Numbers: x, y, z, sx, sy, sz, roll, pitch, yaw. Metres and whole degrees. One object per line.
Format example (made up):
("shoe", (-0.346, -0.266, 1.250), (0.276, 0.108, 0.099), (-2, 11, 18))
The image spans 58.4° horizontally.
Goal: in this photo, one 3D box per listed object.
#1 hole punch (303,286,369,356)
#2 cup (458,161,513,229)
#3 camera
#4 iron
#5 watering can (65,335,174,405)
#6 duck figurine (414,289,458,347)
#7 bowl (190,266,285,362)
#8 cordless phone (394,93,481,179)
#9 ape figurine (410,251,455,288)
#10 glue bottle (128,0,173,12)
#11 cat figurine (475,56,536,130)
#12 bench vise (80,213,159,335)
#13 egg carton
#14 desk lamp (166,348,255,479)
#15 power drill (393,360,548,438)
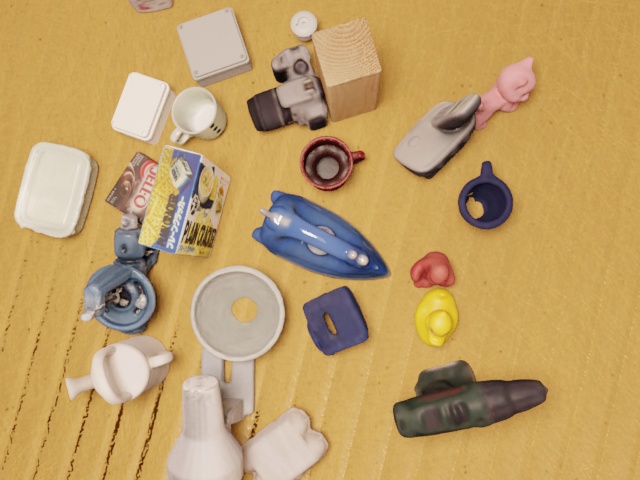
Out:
("hole punch", (0.027, 0.145, 1.006), (0.101, 0.091, 0.109), (-26, 86, 1))
("cup", (0.281, -0.075, 1.005), (0.091, 0.095, 0.118), (2, 87, 3))
("camera", (-0.065, -0.262, 1.027), (0.137, 0.101, 0.143), (-18, 86, 2))
("iron", (0.009, 0.004, 0.989), (0.258, 0.141, 0.119), (25, 88, 4))
("watering can", (-0.338, 0.227, 0.967), (0.173, 0.194, 0.101), (-40, 86, 0))
("duck figurine", (0.208, 0.138, 1.001), (0.077, 0.086, 0.105), (11, 88, 3))
("bowl", (-0.141, 0.129, 1.023), (0.167, 0.075, 0.167), (0, 87, 3))
("cordless phone", (0.202, -0.182, 0.969), (0.094, 0.185, 0.147), (40, 89, 4))
("ape figurine", (0.202, 0.057, 1.003), (0.078, 0.092, 0.076), (29, 89, 4))
("glue bottle", (-0.320, -0.459, 1.012), (0.078, 0.173, 0.037), (-13, 86, 2))
("cat figurine", (0.320, -0.259, 1.001), (0.128, 0.118, 0.067), (-32, 86, 1))
("bench vise", (-0.350, 0.062, 0.963), (0.121, 0.220, 0.207), (-14, 86, 2))
("egg carton", (-0.066, 0.373, 1.010), (0.150, 0.069, 0.107), (-39, 86, 0))
("desk lamp", (-0.178, 0.291, 0.947), (0.118, 0.213, 0.203), (0, 87, 3))
("power drill", (0.229, 0.255, 0.933), (0.229, 0.208, 0.076), (-17, 86, 2))
